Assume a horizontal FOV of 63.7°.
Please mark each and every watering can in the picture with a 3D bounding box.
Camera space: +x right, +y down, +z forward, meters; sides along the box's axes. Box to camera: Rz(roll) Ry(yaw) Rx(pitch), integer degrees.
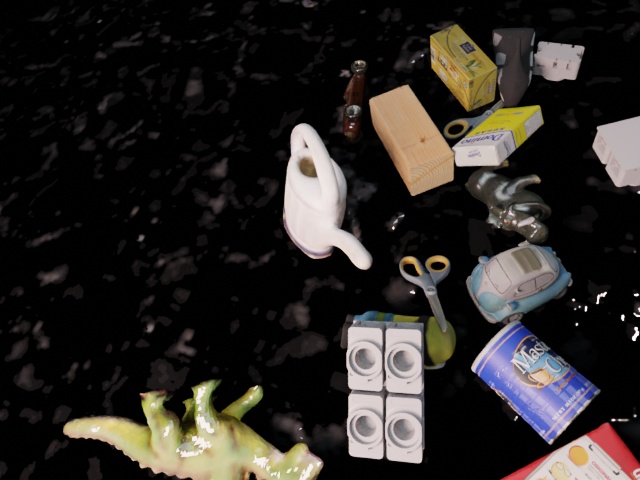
[{"bbox_3d":[0.003,-0.046,0.908,0.104,0.219,0.355,-11,54,-14],"label":"watering can"}]

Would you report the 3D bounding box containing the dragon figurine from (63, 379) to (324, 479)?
[{"bbox_3d":[-0.194,0.352,0.777,0.410,0.120,0.247,-15,64,6],"label":"dragon figurine"}]
